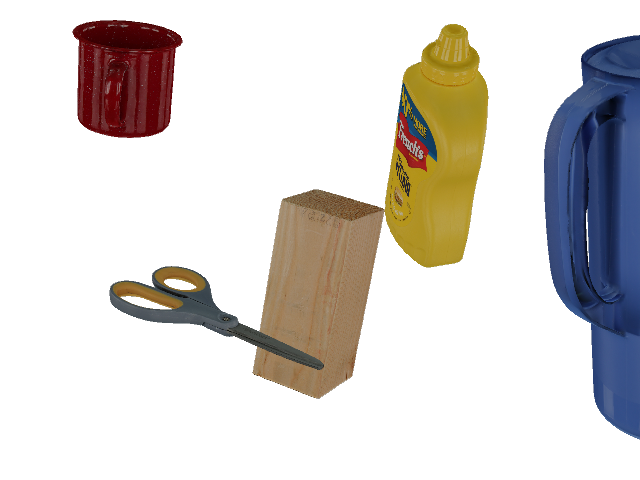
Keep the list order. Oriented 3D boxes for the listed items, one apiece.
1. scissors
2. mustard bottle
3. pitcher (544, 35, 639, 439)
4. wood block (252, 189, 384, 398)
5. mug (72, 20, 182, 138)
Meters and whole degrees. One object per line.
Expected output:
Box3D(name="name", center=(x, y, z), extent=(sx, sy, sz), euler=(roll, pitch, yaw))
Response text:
Box3D(name="scissors", center=(-0.080, 0.061, 0.909), extent=(0.202, 0.016, 0.096), euler=(14, 26, 12))
Box3D(name="mustard bottle", center=(0.088, -0.077, 0.803), extent=(0.058, 0.192, 0.096), euler=(-8, 45, -12))
Box3D(name="pitcher", center=(0.215, 0.002, 0.645), extent=(0.149, 0.243, 0.144), euler=(2, 22, 16))
Box3D(name="wood block", center=(-0.003, 0.057, 1.196), extent=(0.090, 0.206, 0.090), euler=(17, 18, 23))
Box3D(name="mug", center=(-0.169, -0.135, 0.920), extent=(0.093, 0.081, 0.117), euler=(5, 25, -5))
